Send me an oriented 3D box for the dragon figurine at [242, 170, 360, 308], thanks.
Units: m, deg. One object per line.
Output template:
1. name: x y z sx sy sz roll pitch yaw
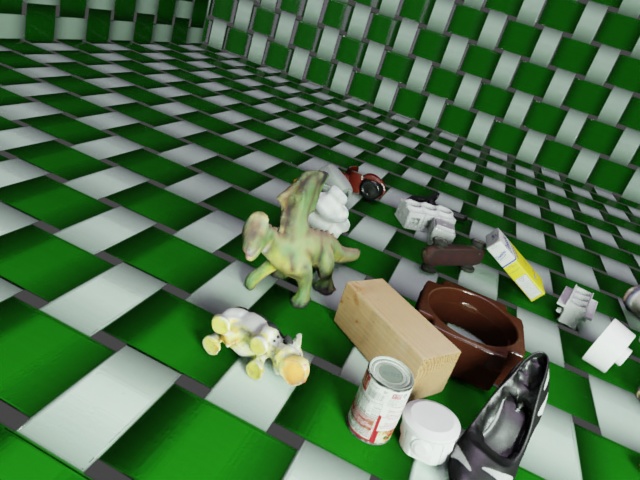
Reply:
1. dragon figurine: -0.017 -0.016 0.988 0.123 0.238 0.415 25 27 27

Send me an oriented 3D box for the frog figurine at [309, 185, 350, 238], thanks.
1. frog figurine: 0.004 -0.059 1.168 0.138 0.157 0.124 23 23 11

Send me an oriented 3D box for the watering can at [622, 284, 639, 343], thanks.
1. watering can: 0.850 0.191 1.275 0.347 0.102 0.228 7 26 -22
